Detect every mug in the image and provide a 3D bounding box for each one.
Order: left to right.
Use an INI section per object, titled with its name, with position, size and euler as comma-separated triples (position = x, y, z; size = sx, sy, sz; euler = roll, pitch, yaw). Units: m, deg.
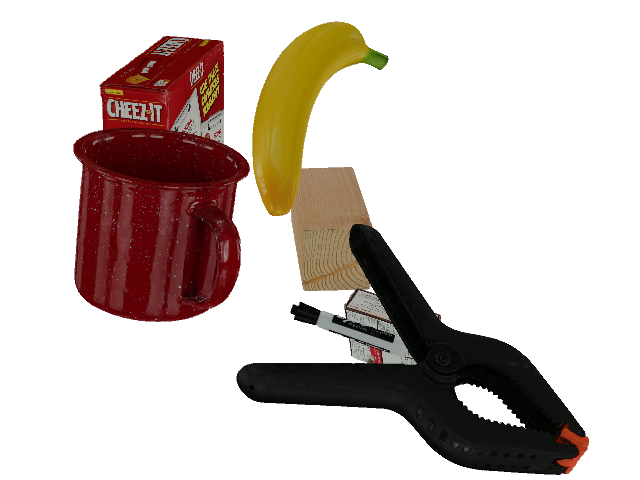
[mug]
position = -0.082, -0.004, 0.571
size = 0.093, 0.081, 0.117
euler = -11, 30, -43

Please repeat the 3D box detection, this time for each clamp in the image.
[clamp]
position = 0.063, 0.088, 0.666
size = 0.210, 0.036, 0.164
euler = 34, 50, 16

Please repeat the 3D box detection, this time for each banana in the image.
[banana]
position = -0.008, -0.101, 0.755
size = 0.069, 0.197, 0.037
euler = 40, -40, -9

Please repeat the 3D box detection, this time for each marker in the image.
[marker]
position = 0.028, 0.088, 1.056
size = 0.121, 0.020, 0.020
euler = 19, 1, 2

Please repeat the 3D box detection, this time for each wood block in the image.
[wood block]
position = 0.012, -0.020, 1.446
size = 0.090, 0.090, 0.206
euler = -1, 26, -6

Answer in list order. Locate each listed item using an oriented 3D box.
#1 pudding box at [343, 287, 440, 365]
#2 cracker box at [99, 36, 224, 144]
[pudding box]
position = 0.086, 0.112, 1.243
size = 0.114, 0.090, 0.039
euler = 16, 46, 25
[cracker box]
position = -0.146, -0.068, 1.012
size = 0.072, 0.214, 0.164
euler = 7, 27, 10
